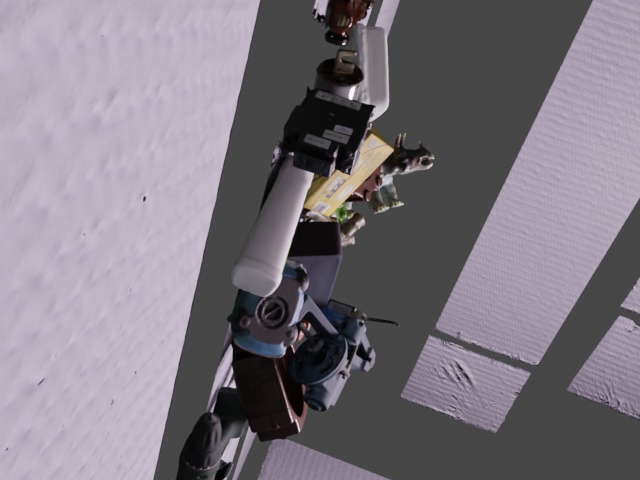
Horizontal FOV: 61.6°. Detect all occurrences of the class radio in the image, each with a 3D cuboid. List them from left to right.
[{"bbox_3d":[-0.039,0.054,0.987,0.229,0.131,0.073,102,-14,-57],"label":"radio"}]

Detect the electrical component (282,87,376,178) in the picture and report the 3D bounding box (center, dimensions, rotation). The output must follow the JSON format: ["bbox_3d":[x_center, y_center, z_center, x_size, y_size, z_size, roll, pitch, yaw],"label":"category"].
[{"bbox_3d":[0.009,-0.155,0.793,0.058,0.115,0.134,97,15,-54],"label":"electrical component"}]

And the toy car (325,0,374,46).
[{"bbox_3d":[0.057,-0.375,0.848,0.202,0.053,0.089,-64,170,-50],"label":"toy car"}]

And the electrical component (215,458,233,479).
[{"bbox_3d":[-0.213,0.450,1.022,0.119,0.048,0.075,-52,-171,40],"label":"electrical component"}]

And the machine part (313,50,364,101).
[{"bbox_3d":[0.019,-0.217,0.919,0.243,0.079,0.079,105,6,-52],"label":"machine part"}]

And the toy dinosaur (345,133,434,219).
[{"bbox_3d":[0.118,-0.162,1.411,0.405,0.131,0.192,-7,-83,61],"label":"toy dinosaur"}]

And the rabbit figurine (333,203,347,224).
[{"bbox_3d":[0.027,-0.098,1.345,0.170,0.121,0.159,110,-5,-57],"label":"rabbit figurine"}]

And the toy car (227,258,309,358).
[{"bbox_3d":[-0.090,0.102,0.873,0.103,0.109,0.161,-1,-110,62],"label":"toy car"}]

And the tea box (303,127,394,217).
[{"bbox_3d":[0.031,-0.127,0.916,0.169,0.068,0.098,-45,153,15],"label":"tea box"}]

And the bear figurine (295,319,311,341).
[{"bbox_3d":[-0.107,0.250,1.181,0.120,0.132,0.195,11,93,-81],"label":"bear figurine"}]

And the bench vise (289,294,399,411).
[{"bbox_3d":[0.011,0.182,0.994,0.129,0.240,0.223,3,-134,50],"label":"bench vise"}]

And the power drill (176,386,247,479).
[{"bbox_3d":[-0.181,0.345,0.935,0.207,0.086,0.231,-74,-178,-71],"label":"power drill"}]

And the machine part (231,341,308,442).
[{"bbox_3d":[-0.094,0.258,1.016,0.201,0.087,0.201,-32,105,-83],"label":"machine part"}]

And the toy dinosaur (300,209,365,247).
[{"bbox_3d":[-0.002,-0.003,1.148,0.198,0.105,0.471,-46,165,-14],"label":"toy dinosaur"}]

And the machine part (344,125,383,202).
[{"bbox_3d":[0.068,-0.163,1.091,0.179,0.056,0.179,-2,92,-54],"label":"machine part"}]

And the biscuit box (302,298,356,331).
[{"bbox_3d":[-0.026,0.138,1.134,0.063,0.203,0.059,83,27,-81],"label":"biscuit box"}]
